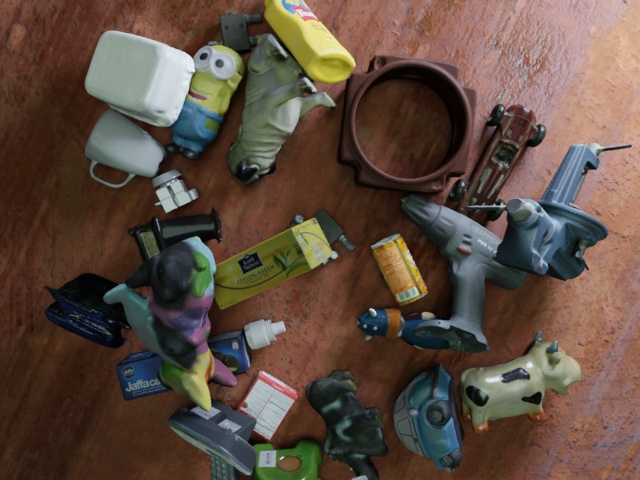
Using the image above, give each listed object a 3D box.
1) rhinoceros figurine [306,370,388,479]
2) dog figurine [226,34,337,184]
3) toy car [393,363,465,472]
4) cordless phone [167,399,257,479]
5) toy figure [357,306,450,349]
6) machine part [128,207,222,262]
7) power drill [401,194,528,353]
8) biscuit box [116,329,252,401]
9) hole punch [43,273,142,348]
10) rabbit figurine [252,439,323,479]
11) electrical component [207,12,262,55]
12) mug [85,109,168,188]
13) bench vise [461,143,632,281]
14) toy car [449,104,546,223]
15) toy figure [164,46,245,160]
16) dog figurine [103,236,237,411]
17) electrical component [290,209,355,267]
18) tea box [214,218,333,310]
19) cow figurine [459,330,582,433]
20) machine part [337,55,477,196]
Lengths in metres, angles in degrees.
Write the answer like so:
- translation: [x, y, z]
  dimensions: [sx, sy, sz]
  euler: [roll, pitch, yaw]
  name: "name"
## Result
- translation: [0.048, 0.303, 0.863]
  dimensions: [0.112, 0.073, 0.190]
  euler: [-29, 93, -1]
  name: "rhinoceros figurine"
- translation: [-0.096, -0.202, 0.833]
  dimensions: [0.190, 0.121, 0.172]
  euler: [-40, 59, 17]
  name: "dog figurine"
- translation: [0.170, 0.284, 0.860]
  dimensions: [0.103, 0.109, 0.161]
  euler: [-8, 105, 21]
  name: "toy car"
- translation: [-0.167, 0.358, 0.838]
  dimensions: [0.147, 0.088, 0.184]
  euler: [10, 102, 36]
  name: "cordless phone"
- translation: [0.137, 0.141, 0.867]
  dimensions: [0.155, 0.058, 0.064]
  euler: [11, 86, 3]
  name: "toy figure"
- translation: [-0.223, -0.006, 0.851]
  dimensions: [0.139, 0.039, 0.084]
  euler: [-17, 118, -5]
  name: "machine part"
- translation: [0.204, 0.057, 0.828]
  dimensions: [0.232, 0.086, 0.207]
  euler: [24, 59, -11]
  name: "power drill"
- translation: [-0.215, 0.198, 0.858]
  dimensions: [0.203, 0.059, 0.062]
  euler: [-13, 93, 0]
  name: "biscuit box"
- translation: [-0.352, 0.120, 0.829]
  dimensions: [0.142, 0.116, 0.092]
  euler: [27, 100, -2]
  name: "hole punch"
- translation: [-0.043, 0.425, 0.842]
  dimensions: [0.121, 0.159, 0.170]
  euler: [-5, 108, -11]
  name: "rabbit figurine"
- translation: [-0.135, -0.329, 0.855]
  dimensions: [0.094, 0.021, 0.063]
  euler: [-10, 93, 0]
  name: "electrical component"
- translation: [-0.300, -0.131, 0.832]
  dimensions: [0.107, 0.081, 0.109]
  euler: [25, 85, -11]
  name: "mug"
- translation: [0.359, -0.052, 0.813]
  dimensions: [0.223, 0.129, 0.240]
  euler: [31, 83, -27]
  name: "bench vise"
- translation: [0.284, -0.122, 0.861]
  dimensions: [0.089, 0.053, 0.202]
  euler: [28, 90, -6]
  name: "toy car"
- translation: [-0.180, -0.213, 0.832]
  dimensions: [0.082, 0.089, 0.180]
  euler: [21, 101, -15]
  name: "toy figure"
- translation: [-0.185, 0.127, 0.766]
  dimensions: [0.191, 0.108, 0.219]
  euler: [-34, 92, 26]
  name: "dog figurine"
- translation: [-0.002, -0.004, 0.862]
  dimensions: [0.078, 0.045, 0.102]
  euler: [-37, 93, 2]
  name: "electrical component"
- translation: [-0.077, 0.035, 0.809]
  dimensions: [0.170, 0.098, 0.068]
  euler: [-24, 93, 24]
  name: "tea box"
- translation: [0.321, 0.224, 0.864]
  dimensions: [0.195, 0.085, 0.127]
  euler: [-12, 99, 0]
  name: "cow figurine"
- translation: [0.133, -0.175, 0.837]
  dimensions: [0.202, 0.087, 0.200]
  euler: [7, 93, 0]
  name: "machine part"
